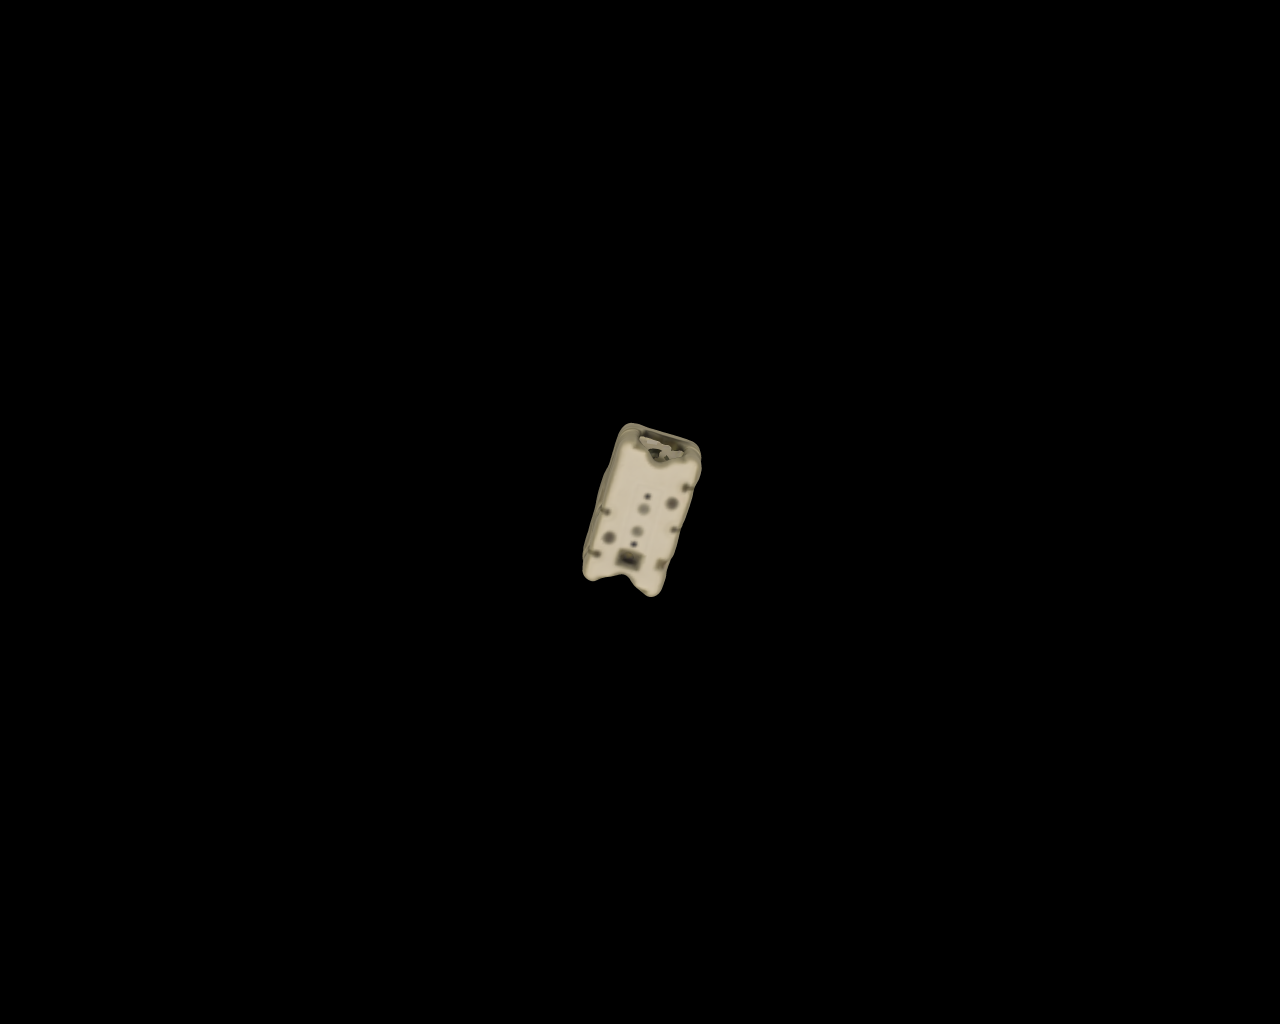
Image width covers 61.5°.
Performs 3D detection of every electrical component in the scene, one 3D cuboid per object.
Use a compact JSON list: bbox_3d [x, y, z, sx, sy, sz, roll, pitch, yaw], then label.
[{"bbox_3d":[0.001,-0.003,0.650,0.050,0.089,0.056,17,16,-5],"label":"electrical component"}]
